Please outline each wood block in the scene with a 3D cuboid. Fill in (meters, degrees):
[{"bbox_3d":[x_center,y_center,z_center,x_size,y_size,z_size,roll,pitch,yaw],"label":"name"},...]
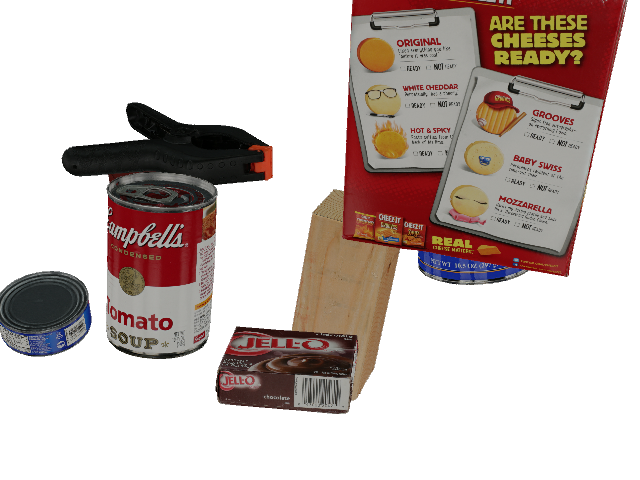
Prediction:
[{"bbox_3d":[0.028,0.061,1.196,0.090,0.206,0.090,16,23,12],"label":"wood block"}]

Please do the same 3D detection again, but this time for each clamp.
[{"bbox_3d":[-0.126,-0.073,0.890,0.172,0.039,0.120,13,39,27],"label":"clamp"}]

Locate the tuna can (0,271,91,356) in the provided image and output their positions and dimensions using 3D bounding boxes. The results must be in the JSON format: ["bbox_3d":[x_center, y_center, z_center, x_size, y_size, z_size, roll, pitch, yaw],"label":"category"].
[{"bbox_3d":[-0.258,0.068,0.997,0.086,0.034,0.086,0,38,0],"label":"tuna can"}]

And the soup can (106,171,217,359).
[{"bbox_3d":[-0.102,0.015,0.675,0.068,0.102,0.068,5,21,-2],"label":"soup can"}]

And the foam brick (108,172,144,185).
[{"bbox_3d":[-0.188,-0.057,1.174,0.078,0.053,0.051,-15,30,-18],"label":"foam brick"}]

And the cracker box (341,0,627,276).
[{"bbox_3d":[0.103,-0.089,0.710,0.164,0.214,0.072,10,38,11],"label":"cracker box"}]

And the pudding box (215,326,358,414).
[{"bbox_3d":[-0.026,0.109,0.915,0.113,0.039,0.090,6,19,4],"label":"pudding box"}]

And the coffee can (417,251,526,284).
[{"bbox_3d":[0.132,-0.045,0.927,0.103,0.140,0.103,-5,19,2],"label":"coffee can"}]
